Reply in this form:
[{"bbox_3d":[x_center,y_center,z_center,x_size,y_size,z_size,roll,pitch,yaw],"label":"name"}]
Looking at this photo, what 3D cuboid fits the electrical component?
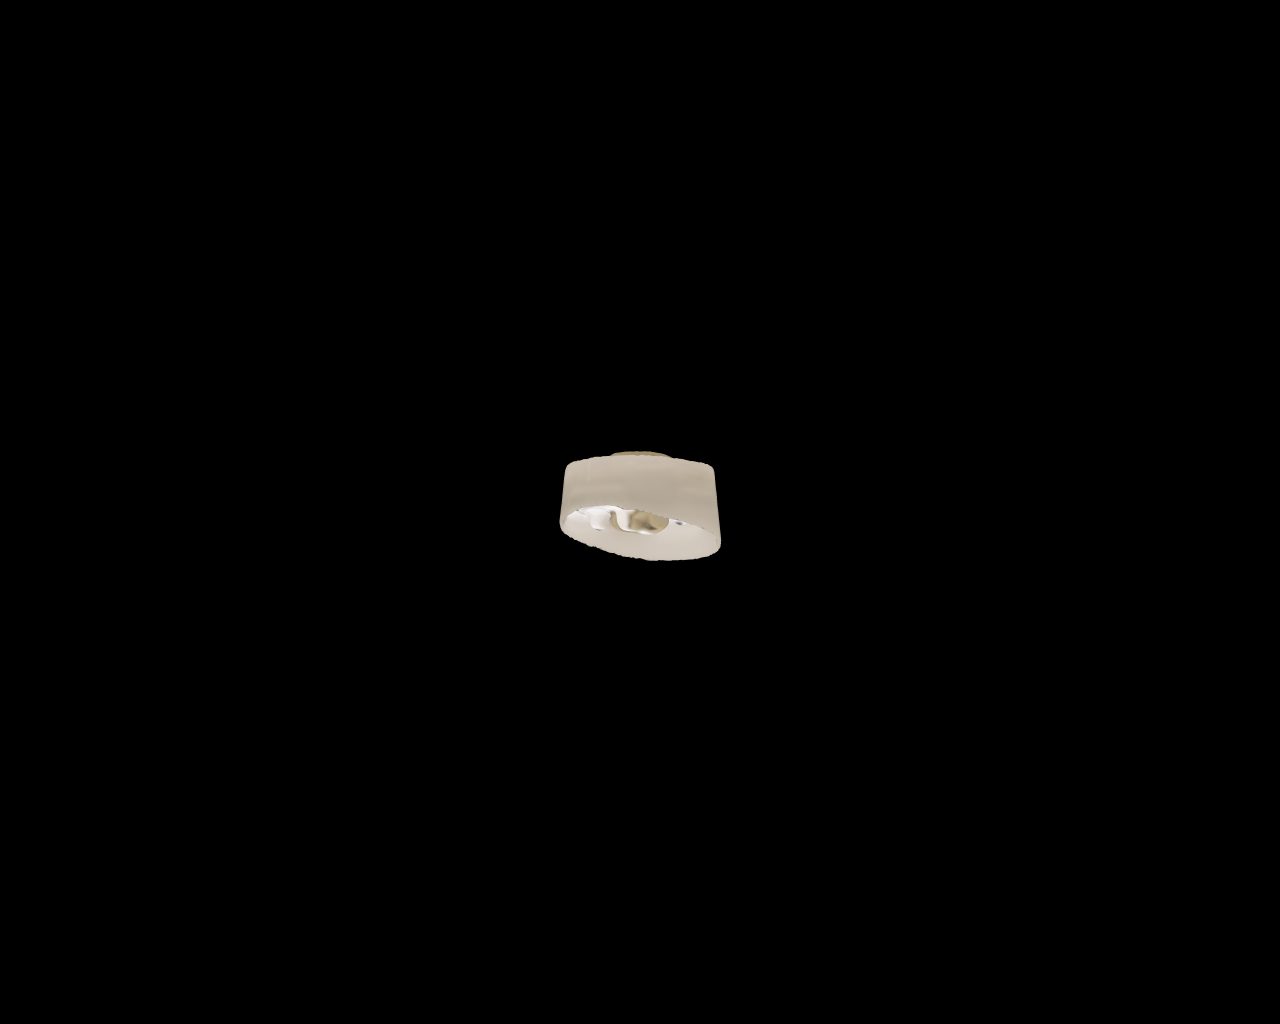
[{"bbox_3d":[0.001,-0.003,0.650,0.099,0.064,0.099,0,-7,0],"label":"electrical component"}]
